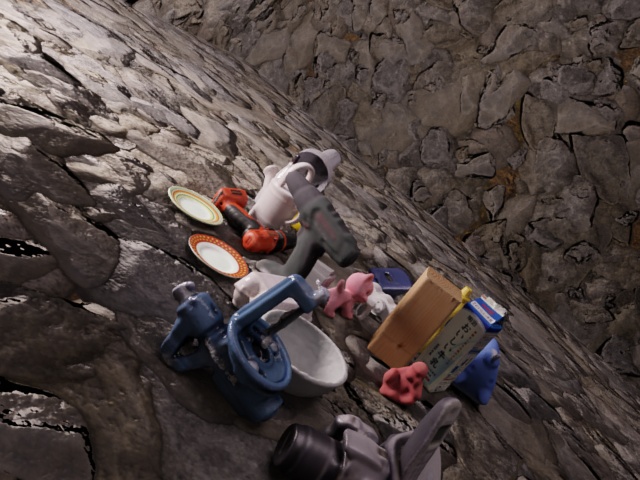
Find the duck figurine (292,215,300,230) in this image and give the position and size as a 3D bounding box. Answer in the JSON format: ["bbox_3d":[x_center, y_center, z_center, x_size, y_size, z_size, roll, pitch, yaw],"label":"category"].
[{"bbox_3d":[-0.037,-0.068,1.571,0.104,0.086,0.077,35,17,-4],"label":"duck figurine"}]

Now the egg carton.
[{"bbox_3d":[-0.084,0.114,1.042,0.151,0.069,0.107,14,28,-51],"label":"egg carton"}]

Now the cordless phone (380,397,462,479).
[{"bbox_3d":[0.161,0.302,0.835,0.094,0.185,0.148,47,20,31],"label":"cordless phone"}]

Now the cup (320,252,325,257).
[{"bbox_3d":[0.013,0.005,1.465,0.092,0.095,0.117,19,25,-44],"label":"cup"}]

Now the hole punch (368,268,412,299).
[{"bbox_3d":[0.175,0.116,1.496,0.101,0.091,0.108,27,20,-29],"label":"hole punch"}]

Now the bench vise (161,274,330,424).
[{"bbox_3d":[-0.100,0.115,0.757,0.208,0.219,0.121,33,18,-12],"label":"bench vise"}]

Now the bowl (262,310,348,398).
[{"bbox_3d":[-0.041,0.193,0.912,0.168,0.074,0.167,33,18,-12],"label":"bowl"}]

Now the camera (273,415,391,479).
[{"bbox_3d":[0.016,0.281,0.753,0.137,0.100,0.143,33,18,-12],"label":"camera"}]

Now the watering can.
[{"bbox_3d":[-0.090,-0.116,1.412,0.172,0.194,0.101,41,18,13],"label":"watering can"}]

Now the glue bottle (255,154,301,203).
[{"bbox_3d":[-0.101,-0.157,1.531,0.037,0.173,0.078,47,20,30],"label":"glue bottle"}]

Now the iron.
[{"bbox_3d":[0.378,0.282,1.375,0.118,0.141,0.259,37,17,3],"label":"iron"}]

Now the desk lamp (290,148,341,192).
[{"bbox_3d":[-0.029,-0.165,1.621,0.118,0.213,0.203,38,17,6],"label":"desk lamp"}]

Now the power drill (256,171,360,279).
[{"bbox_3d":[-0.037,0.000,1.193,0.229,0.208,0.076,42,18,17],"label":"power drill"}]

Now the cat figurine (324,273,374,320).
[{"bbox_3d":[0.068,0.111,1.261,0.128,0.117,0.067,13,29,-52],"label":"cat figurine"}]

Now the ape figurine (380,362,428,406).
[{"bbox_3d":[0.169,0.268,1.093,0.077,0.092,0.076,47,20,30],"label":"ape figurine"}]
